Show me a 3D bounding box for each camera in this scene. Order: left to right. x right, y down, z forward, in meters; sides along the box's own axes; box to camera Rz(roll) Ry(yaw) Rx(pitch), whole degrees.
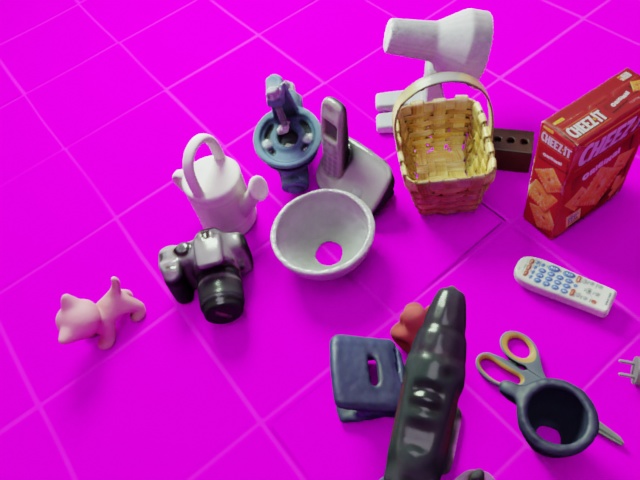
[{"bbox_3d":[-0.177,0.060,0.898,0.143,0.101,0.136,-15,54,0],"label":"camera"}]

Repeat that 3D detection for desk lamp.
[{"bbox_3d":[0.193,-0.300,1.011,0.203,0.214,0.118,-4,55,8],"label":"desk lamp"}]

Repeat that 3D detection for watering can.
[{"bbox_3d":[-0.167,-0.093,0.944,0.172,0.194,0.101,-5,55,7],"label":"watering can"}]

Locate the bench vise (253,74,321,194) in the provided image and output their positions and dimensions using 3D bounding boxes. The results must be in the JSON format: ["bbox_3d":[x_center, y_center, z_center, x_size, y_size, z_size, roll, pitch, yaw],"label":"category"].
[{"bbox_3d":[-0.071,-0.215,0.996,0.121,0.220,0.207,-22,55,-5],"label":"bench vise"}]

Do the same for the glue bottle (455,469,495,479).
[{"bbox_3d":[0.168,0.281,0.637,0.078,0.173,0.037,-21,54,-4],"label":"glue bottle"}]

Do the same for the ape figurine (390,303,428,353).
[{"bbox_3d":[0.136,0.119,0.805,0.078,0.092,0.076,-12,54,2],"label":"ape figurine"}]

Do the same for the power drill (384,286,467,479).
[{"bbox_3d":[0.131,0.196,0.681,0.075,0.209,0.230,10,58,17],"label":"power drill"}]

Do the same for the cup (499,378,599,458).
[{"bbox_3d":[0.272,0.223,0.707,0.117,0.095,0.092,28,65,26],"label":"cup"}]

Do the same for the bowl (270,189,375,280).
[{"bbox_3d":[0.008,0.003,0.919,0.167,0.075,0.167,-5,55,7],"label":"bowl"}]

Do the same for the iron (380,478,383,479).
[{"bbox_3d":[0.050,0.375,0.613,0.118,0.142,0.258,3,56,12],"label":"iron"}]

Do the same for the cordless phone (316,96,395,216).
[{"bbox_3d":[0.052,-0.136,0.941,0.094,0.185,0.147,-42,59,-18],"label":"cordless phone"}]

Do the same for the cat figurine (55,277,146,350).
[{"bbox_3d":[-0.348,0.111,0.882,0.067,0.118,0.128,30,66,27],"label":"cat figurine"}]

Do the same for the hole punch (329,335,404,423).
[{"bbox_3d":[0.064,0.182,0.775,0.101,0.091,0.108,-8,55,5],"label":"hole punch"}]
